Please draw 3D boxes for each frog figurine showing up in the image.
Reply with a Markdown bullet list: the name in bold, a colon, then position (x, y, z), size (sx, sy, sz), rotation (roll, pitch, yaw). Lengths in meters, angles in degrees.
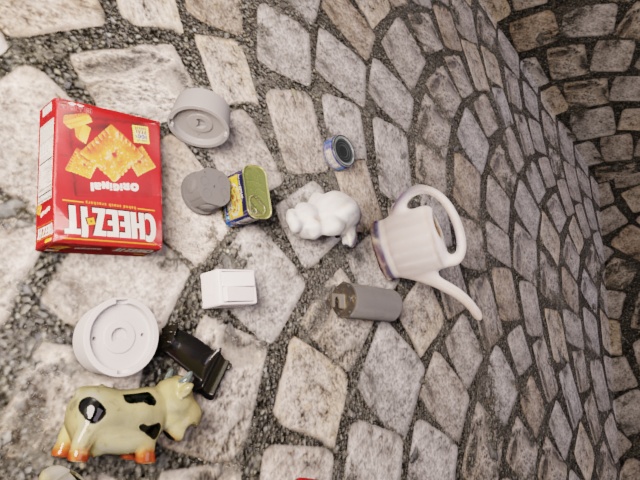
- **frog figurine**: position (0.003, -0.055, 1.089), size (0.158, 0.121, 0.140), rotation (20, 29, -32)

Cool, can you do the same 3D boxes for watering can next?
- **watering can**: position (0.247, 0.045, 1.236), size (0.104, 0.223, 0.348), rotation (-13, 86, -67)
